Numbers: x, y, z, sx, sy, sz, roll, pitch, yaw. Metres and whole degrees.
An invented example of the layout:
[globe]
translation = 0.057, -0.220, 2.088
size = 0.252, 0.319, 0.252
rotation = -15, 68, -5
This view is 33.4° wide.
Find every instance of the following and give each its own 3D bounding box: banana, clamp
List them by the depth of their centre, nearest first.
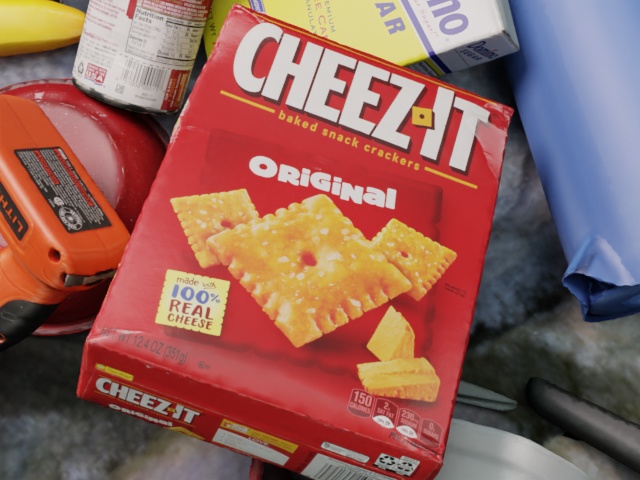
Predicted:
[clamp]
translation = 0.237, 0.124, 0.588
size = 0.164, 0.036, 0.210
rotation = -31, 62, -2
[banana]
translation = -0.236, -0.102, 0.637
size = 0.197, 0.037, 0.069
rotation = -34, 88, -12

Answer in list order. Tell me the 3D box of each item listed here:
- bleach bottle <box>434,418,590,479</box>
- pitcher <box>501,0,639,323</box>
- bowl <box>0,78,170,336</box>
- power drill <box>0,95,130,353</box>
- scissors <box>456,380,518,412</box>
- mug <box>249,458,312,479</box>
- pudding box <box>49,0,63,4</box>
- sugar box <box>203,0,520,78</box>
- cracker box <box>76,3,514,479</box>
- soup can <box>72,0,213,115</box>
[bleach bottle]
translation = 0.067, 0.228, 0.555
size = 0.068, 0.102, 0.251
rotation = 7, 71, 43
[pitcher]
translation = 0.188, -0.083, 0.631
size = 0.145, 0.149, 0.243
rotation = -23, 74, 20
[bowl]
translation = -0.157, -0.028, 0.616
size = 0.162, 0.055, 0.162
rotation = 1, 76, -5
[power drill]
translation = -0.198, 0.012, 0.557
size = 0.188, 0.057, 0.184
rotation = -42, 80, 27
[scissors]
translation = 0.007, 0.087, 0.623
size = 0.202, 0.016, 0.096
rotation = 30, 77, 2
[mug]
translation = 0.001, 0.108, 0.572
size = 0.093, 0.081, 0.117
rotation = -23, 95, -6
[pudding box]
translation = -0.189, -0.210, 0.665
size = 0.090, 0.039, 0.113
rotation = 14, 75, -2
[sugar box]
translation = 0.018, -0.129, 0.623
size = 0.176, 0.048, 0.093
rotation = -17, 76, 23
[cracker box]
translation = -0.003, 0.001, 0.525
size = 0.164, 0.072, 0.213
rotation = 20, 57, -4
[soup can]
translation = -0.099, -0.131, 0.619
size = 0.068, 0.068, 0.102
rotation = 19, 106, -1
